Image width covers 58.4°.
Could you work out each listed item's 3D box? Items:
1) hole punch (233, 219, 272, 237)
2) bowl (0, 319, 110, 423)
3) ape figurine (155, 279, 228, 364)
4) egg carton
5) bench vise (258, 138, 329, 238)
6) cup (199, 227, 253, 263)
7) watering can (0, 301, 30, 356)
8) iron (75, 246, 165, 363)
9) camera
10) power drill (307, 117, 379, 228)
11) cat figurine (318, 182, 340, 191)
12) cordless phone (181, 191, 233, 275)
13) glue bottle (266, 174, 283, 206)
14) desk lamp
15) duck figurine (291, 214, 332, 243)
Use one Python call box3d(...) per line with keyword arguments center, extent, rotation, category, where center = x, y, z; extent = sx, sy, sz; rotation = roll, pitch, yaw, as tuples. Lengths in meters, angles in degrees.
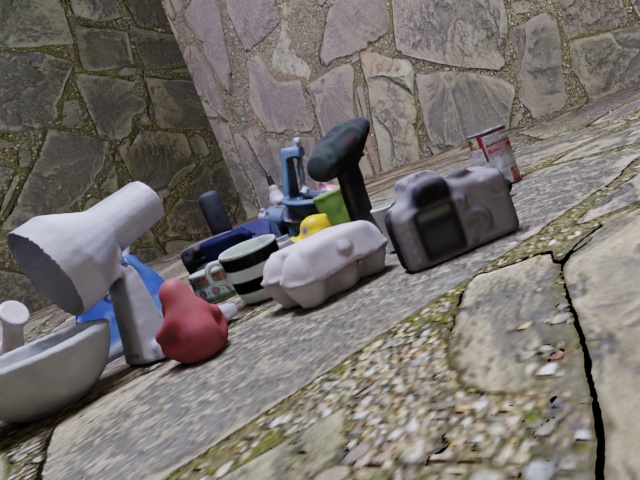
box3d(center=(-0.142, 0.011, 1.191), extent=(0.108, 0.091, 0.101), rotation=(-20, 7, 5), category="hole punch")
box3d(center=(-0.306, 0.154, 0.640), extent=(0.167, 0.075, 0.167), rotation=(-21, 7, 3), category="bowl")
box3d(center=(-0.144, 0.084, 0.621), extent=(0.078, 0.092, 0.076), rotation=(-23, 7, -15), category="ape figurine")
box3d(center=(0.007, 0.028, 0.698), extent=(0.151, 0.069, 0.107), rotation=(-26, 8, -33), category="egg carton")
box3d(center=(-0.061, -0.093, 1.217), extent=(0.207, 0.220, 0.122), rotation=(-19, 7, 16), category="bench vise")
box3d(center=(-0.155, 0.031, 1.057), extent=(0.117, 0.095, 0.092), rotation=(-16, 9, 38), category="cup")
box3d(center=(-0.458, 0.131, 0.774), extent=(0.173, 0.194, 0.101), rotation=(-21, 7, 2), category="watering can")
box3d(center=(-0.319, 0.092, 0.880), extent=(0.118, 0.141, 0.258), rotation=(-20, 7, 8), category="iron")
box3d(center=(0.137, -0.037, 0.686), extent=(0.143, 0.101, 0.136), rotation=(-22, 7, -7), category="camera")
box3d(center=(0.064, -0.112, 1.036), extent=(0.075, 0.208, 0.230), rotation=(-17, 8, 31), category="power drill")
box3d(center=(0.009, -0.075, 1.297), extent=(0.127, 0.118, 0.067), rotation=(-20, 7, 6), category="cat figurine")
box3d(center=(-0.265, -0.011, 1.337), extent=(0.148, 0.185, 0.094), rotation=(-23, 7, -14), category="cordless phone")
box3d(center=(-0.092, -0.074, 1.358), extent=(0.037, 0.173, 0.078), rotation=(-24, 8, -24), category="glue bottle")
box3d(center=(-0.240, 0.045, 0.705), extent=(0.204, 0.213, 0.117), rotation=(-27, 9, -42), category="desk lamp")
box3d(center=(0.008, 0.003, 0.825), extent=(0.104, 0.086, 0.077), rotation=(-21, 7, 2), category="duck figurine")
